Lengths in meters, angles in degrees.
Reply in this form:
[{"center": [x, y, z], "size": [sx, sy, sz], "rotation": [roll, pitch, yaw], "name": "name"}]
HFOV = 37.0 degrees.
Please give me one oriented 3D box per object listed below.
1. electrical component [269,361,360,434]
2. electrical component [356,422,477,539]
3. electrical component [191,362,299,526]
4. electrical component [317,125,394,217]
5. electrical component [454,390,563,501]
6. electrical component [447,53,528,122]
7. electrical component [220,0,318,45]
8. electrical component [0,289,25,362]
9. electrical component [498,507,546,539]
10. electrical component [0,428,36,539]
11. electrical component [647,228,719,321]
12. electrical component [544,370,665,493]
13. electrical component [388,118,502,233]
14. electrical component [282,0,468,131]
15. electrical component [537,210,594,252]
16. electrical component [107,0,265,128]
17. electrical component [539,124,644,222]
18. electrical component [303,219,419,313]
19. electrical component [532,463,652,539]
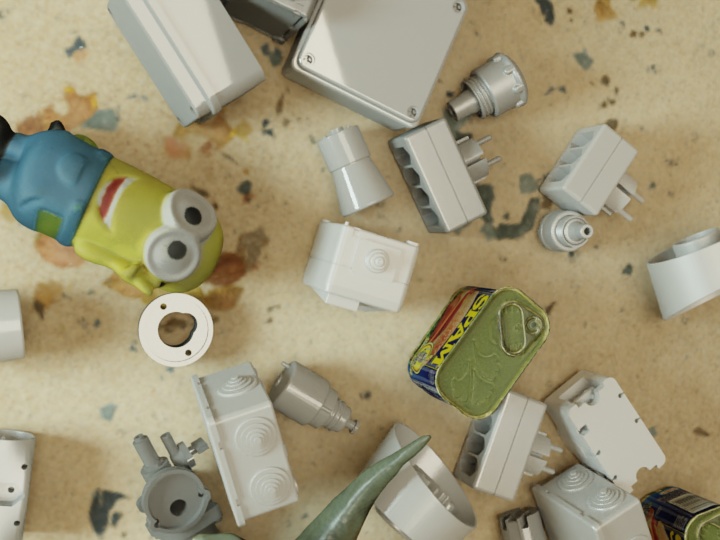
[{"center": [-0.035, 0.103, 0.835], "size": [0.078, 0.040, 0.040], "rotation": [33, 83, -14], "name": "electrical component"}, {"center": [0.046, 0.173, 0.834], "size": [0.099, 0.099, 0.064], "rotation": [42, 87, -13], "name": "electrical component"}, {"center": [-0.084, 0.124, 0.788], "size": [0.048, 0.100, 0.099], "rotation": [-17, 110, -11], "name": "electrical component"}, {"center": [-0.006, -0.079, 0.837], "size": [0.044, 0.044, 0.065], "rotation": [-24, 94, -14], "name": "electrical component"}, {"center": [0.130, 0.145, 0.880], "size": [0.076, 0.047, 0.083], "rotation": [21, 86, -15], "name": "electrical component"}, {"center": [0.100, -0.141, 0.864], "size": [0.062, 0.048, 0.048], "rotation": [-30, 100, -6], "name": "electrical component"}, {"center": [-0.062, -0.214, 0.787], "size": [0.062, 0.096, 0.061], "rotation": [22, 83, -16], "name": "electrical component"}, {"center": [-0.264, 0.041, 0.762], "size": [0.047, 0.055, 0.055], "rotation": [-6, 94, -19], "name": "electrical component"}, {"center": [0.136, 0.223, 0.890], "size": [0.040, 0.040, 0.046], "rotation": [-13, 90, -15], "name": "electrical component"}, {"center": [-0.277, 0.153, 0.767], "size": [0.079, 0.043, 0.077], "rotation": [7, 90, -15], "name": "electrical component"}, {"center": [0.291, 0.001, 0.897], "size": [0.099, 0.099, 0.064], "rotation": [-24, 92, -14], "name": "electrical component"}, {"center": [0.201, 0.133, 0.895], "size": [0.050, 0.056, 0.089], "rotation": [-37, 101, -11], "name": "electrical component"}, {"center": [0.077, -0.082, 0.856], "size": [0.076, 0.047, 0.083], "rotation": [-27, 99, -13], "name": "electrical component"}, {"center": [0.011, -0.178, 0.830], "size": [0.109, 0.056, 0.108], "rotation": [24, 85, -15], "name": "electrical component"}, {"center": [0.171, -0.032, 0.877], "size": [0.035, 0.061, 0.035], "rotation": [-1, 92, -16], "name": "electrical component"}, {"center": [-0.128, -0.166, 0.780], "size": [0.057, 0.078, 0.113], "rotation": [-35, 101, -15], "name": "electrical component"}, {"center": [0.203, -0.071, 0.893], "size": [0.077, 0.047, 0.065], "rotation": [36, 82, -14], "name": "electrical component"}, {"center": [0.000, 0.000, 0.812], "size": [0.062, 0.096, 0.061], "rotation": [16, 90, -16], "name": "electrical component"}, {"center": [0.194, 0.214, 0.873], "size": [0.048, 0.100, 0.099], "rotation": [-27, 111, -17], "name": "electrical component"}]
